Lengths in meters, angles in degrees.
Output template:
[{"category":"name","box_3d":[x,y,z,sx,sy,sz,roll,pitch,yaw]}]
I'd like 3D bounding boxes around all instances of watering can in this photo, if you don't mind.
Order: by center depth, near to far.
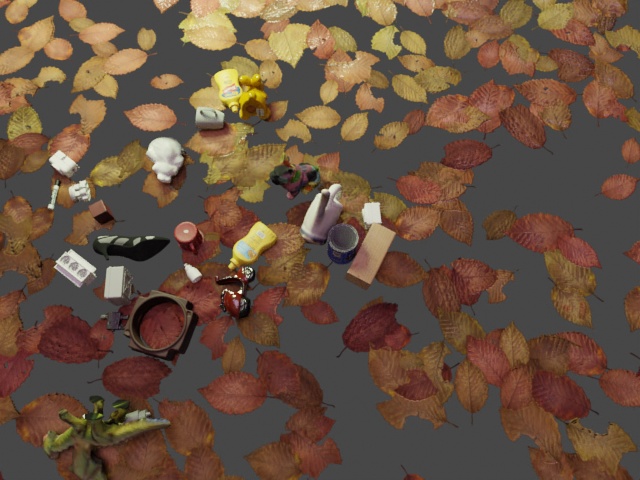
[{"category":"watering can","box_3d":[0.005,-0.087,1.724,0.104,0.349,0.223,27,99,7]}]

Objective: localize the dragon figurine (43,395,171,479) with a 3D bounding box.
[{"category":"dragon figurine","box_3d":[-0.646,0.609,1.526,0.410,0.123,0.241,8,97,11]}]

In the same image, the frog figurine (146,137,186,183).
[{"category":"frog figurine","box_3d":[-0.577,-0.297,1.908,0.137,0.120,0.163,20,56,-13]}]
